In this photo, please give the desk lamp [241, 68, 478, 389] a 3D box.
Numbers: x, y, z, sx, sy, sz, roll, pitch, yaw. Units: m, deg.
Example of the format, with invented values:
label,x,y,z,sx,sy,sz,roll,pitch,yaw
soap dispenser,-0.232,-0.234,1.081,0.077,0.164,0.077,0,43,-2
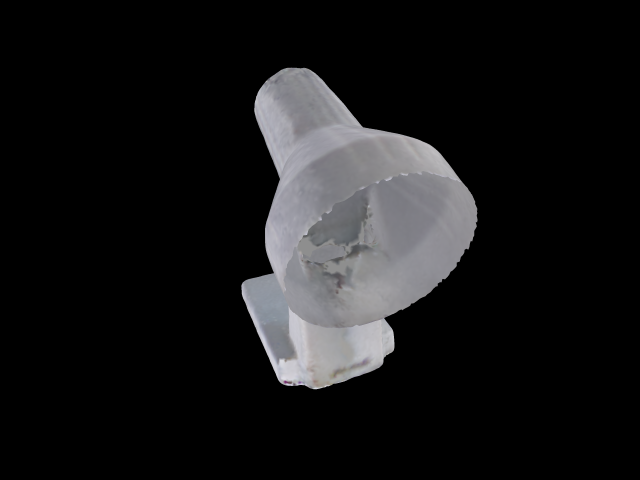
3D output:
label,x,y,z,sx,sy,sz,roll,pitch,yaw
desk lamp,0.004,0.001,0.400,0.118,0.214,0.202,-12,33,-19
